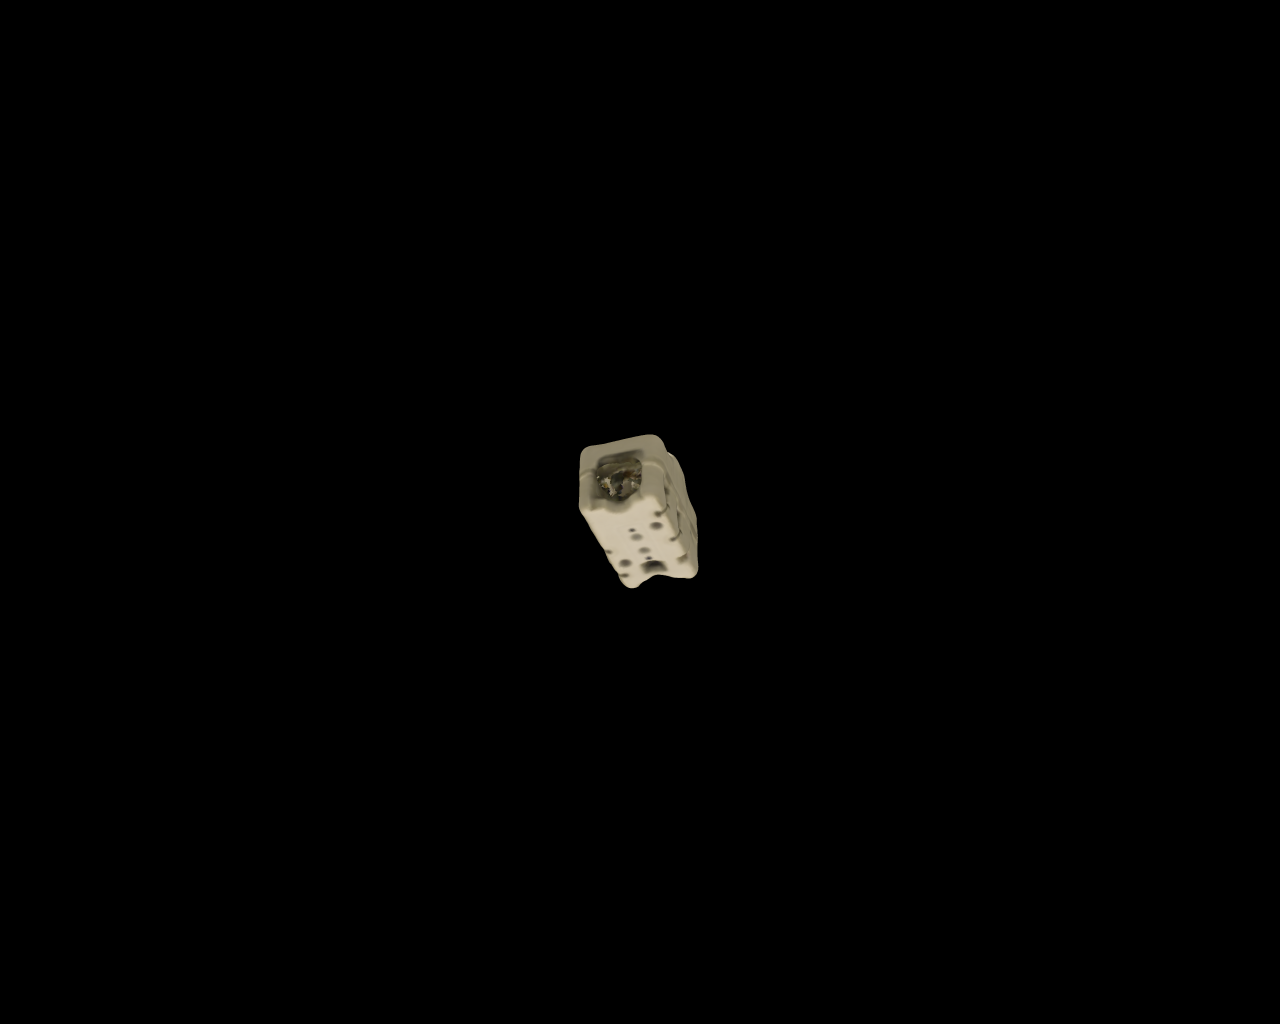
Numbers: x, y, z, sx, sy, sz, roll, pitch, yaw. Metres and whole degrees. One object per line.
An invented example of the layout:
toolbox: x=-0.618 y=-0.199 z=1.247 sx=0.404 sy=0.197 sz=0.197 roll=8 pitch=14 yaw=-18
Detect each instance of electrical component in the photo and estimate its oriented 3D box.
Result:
electrical component: x=0.001 y=-0.003 z=0.650 sx=0.050 sy=0.056 sz=0.089 roll=-11 pitch=-39 yaw=14
